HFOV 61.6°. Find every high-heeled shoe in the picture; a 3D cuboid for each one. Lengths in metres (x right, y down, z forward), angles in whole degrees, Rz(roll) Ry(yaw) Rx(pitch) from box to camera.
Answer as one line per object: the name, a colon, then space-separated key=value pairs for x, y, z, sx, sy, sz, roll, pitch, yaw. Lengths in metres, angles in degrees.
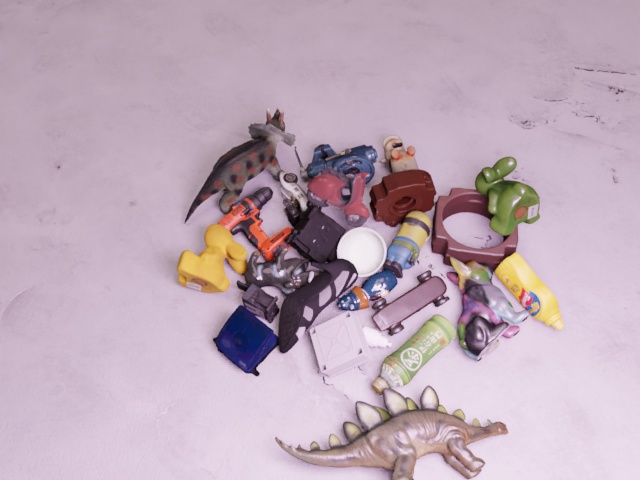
high-heeled shoe: x=-0.002 y=0.154 z=1.246 sx=0.086 sy=0.145 sz=0.248 roll=27 pitch=95 yaw=51

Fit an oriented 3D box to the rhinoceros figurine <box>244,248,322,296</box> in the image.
rhinoceros figurine: x=-0.089 y=0.082 z=1.306 sx=0.190 sy=0.073 sz=0.112 roll=0 pitch=54 yaw=3

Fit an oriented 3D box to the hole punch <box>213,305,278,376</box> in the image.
hole punch: x=-0.167 y=0.222 z=1.207 sx=0.142 sy=0.092 sz=0.116 roll=35 pitch=68 yaw=19

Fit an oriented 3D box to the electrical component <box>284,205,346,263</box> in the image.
electrical component: x=-0.003 y=-0.004 z=1.329 sx=0.134 sy=0.058 sz=0.115 roll=38 pitch=76 yaw=-23

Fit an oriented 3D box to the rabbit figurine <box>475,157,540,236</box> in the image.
rabbit figurine: x=0.426 y=-0.117 z=1.285 sx=0.121 sy=0.158 sz=0.170 roll=-30 pitch=43 yaw=-6

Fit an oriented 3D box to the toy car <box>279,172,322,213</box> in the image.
toy car: x=-0.052 y=-0.103 z=1.430 sx=0.056 sy=0.073 sz=0.202 roll=-30 pitch=59 yaw=-18

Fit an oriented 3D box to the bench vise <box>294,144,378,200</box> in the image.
bench vise: x=0.053 y=-0.169 z=1.448 sx=0.224 sy=0.128 sz=0.241 roll=-7 pitch=51 yaw=1

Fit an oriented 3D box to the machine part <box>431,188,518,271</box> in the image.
machine part: x=0.386 y=-0.027 z=1.351 sx=0.201 sy=0.087 sz=0.201 roll=7 pitch=55 yaw=7

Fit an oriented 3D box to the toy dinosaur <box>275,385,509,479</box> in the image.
toy dinosaur: x=0.155 y=0.400 z=1.063 sx=0.471 sy=0.105 sz=0.199 roll=-7 pitch=47 yaw=-13

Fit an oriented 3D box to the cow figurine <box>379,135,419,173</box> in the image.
cow figurine: x=0.224 y=-0.201 z=1.470 sx=0.085 sy=0.127 sz=0.195 roll=-15 pitch=70 yaw=-7

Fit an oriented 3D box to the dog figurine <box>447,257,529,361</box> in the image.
dog figurine: x=0.349 y=0.142 z=1.228 sx=0.191 sy=0.108 sz=0.219 roll=-30 pitch=55 yaw=-14

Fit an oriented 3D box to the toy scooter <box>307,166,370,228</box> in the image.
toy scooter: x=0.056 y=-0.126 z=1.324 sx=0.184 sy=0.135 sz=0.075 roll=33 pitch=27 yaw=20

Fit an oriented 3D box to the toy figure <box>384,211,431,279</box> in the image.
toy figure: x=0.220 y=0.008 z=1.332 sx=0.082 sy=0.089 sz=0.180 roll=30 pitch=60 yaw=12

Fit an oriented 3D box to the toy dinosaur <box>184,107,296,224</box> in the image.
toy dinosaur: x=-0.208 y=-0.200 z=1.435 sx=0.131 sy=0.192 sz=0.405 roll=36 pitch=63 yaw=26

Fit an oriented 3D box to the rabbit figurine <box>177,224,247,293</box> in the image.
rabbit figurine: x=-0.257 y=0.036 z=1.318 sx=0.162 sy=0.121 sz=0.173 roll=9 pitch=56 yaw=4

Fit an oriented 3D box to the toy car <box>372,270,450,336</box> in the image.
toy car: x=0.210 y=0.148 z=1.258 sx=0.202 sy=0.053 sz=0.089 roll=-30 pitch=78 yaw=-16

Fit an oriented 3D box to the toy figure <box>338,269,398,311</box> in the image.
toy figure: x=0.113 y=0.127 z=1.274 sx=0.154 sy=0.057 sz=0.064 roll=-31 pitch=16 yaw=-12

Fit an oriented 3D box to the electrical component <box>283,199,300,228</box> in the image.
electrical component: x=-0.068 y=-0.061 z=1.408 sx=0.021 sy=0.063 sz=0.094 roll=-28 pitch=60 yaw=-16

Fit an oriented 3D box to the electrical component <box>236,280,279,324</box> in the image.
electrical component: x=-0.156 y=0.140 z=1.268 sx=0.119 sy=0.074 sz=0.048 roll=25 pitch=59 yaw=14

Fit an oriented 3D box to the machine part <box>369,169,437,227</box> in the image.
machine part: x=0.210 y=-0.104 z=1.363 sx=0.179 sy=0.179 sz=0.056 roll=-11 pitch=57 yaw=-5
